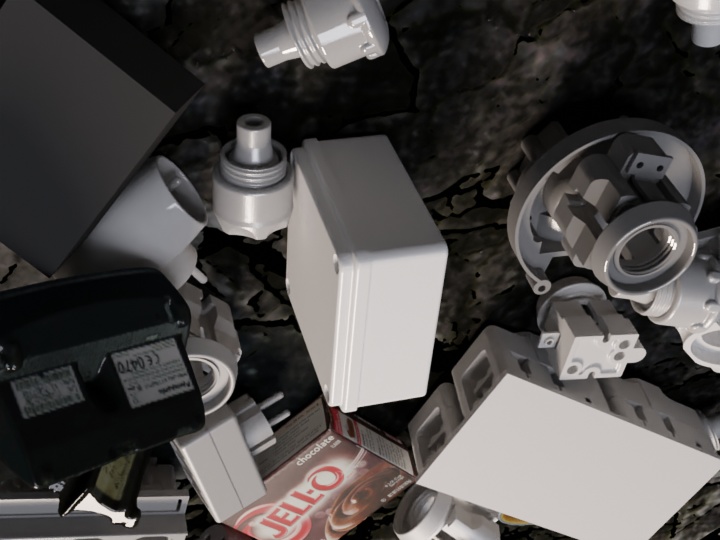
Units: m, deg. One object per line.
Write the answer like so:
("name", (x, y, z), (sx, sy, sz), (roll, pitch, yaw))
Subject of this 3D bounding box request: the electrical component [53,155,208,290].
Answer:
("electrical component", (-0.114, -0.011, 0.576), (0.077, 0.044, 0.079), (-33, 131, 11))

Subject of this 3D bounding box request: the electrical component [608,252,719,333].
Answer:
("electrical component", (0.175, 0.010, 0.622), (0.062, 0.048, 0.048), (7, 127, -15))

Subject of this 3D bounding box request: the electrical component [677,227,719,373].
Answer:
("electrical component", (0.276, 0.012, 0.668), (0.150, 0.061, 0.089), (-17, 139, 34))

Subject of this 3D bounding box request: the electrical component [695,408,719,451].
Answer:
("electrical component", (0.251, 0.125, 0.810), (0.062, 0.043, 0.043), (-24, 132, 1))

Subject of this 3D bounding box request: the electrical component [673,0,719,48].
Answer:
("electrical component", (0.182, -0.146, 0.557), (0.043, 0.043, 0.062), (-17, 133, -3))

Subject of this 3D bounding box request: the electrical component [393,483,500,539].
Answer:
("electrical component", (0.062, 0.185, 0.784), (0.057, 0.078, 0.058), (37, 112, -15))

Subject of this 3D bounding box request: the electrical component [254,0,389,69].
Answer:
("electrical component", (-0.020, -0.117, 0.517), (0.062, 0.048, 0.048), (-21, 133, 9))

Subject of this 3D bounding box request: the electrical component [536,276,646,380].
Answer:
("electrical component", (0.143, 0.037, 0.692), (0.066, 0.055, 0.048), (-1, 129, -17))

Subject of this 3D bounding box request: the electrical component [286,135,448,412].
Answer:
("electrical component", (0.000, 0.000, 0.579), (0.056, 0.108, 0.108), (-8, 131, -15))

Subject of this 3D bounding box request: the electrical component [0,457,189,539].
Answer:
("electrical component", (-0.178, 0.159, 0.688), (0.121, 0.063, 0.078), (3, 128, -20))

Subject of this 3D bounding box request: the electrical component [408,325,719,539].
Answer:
("electrical component", (0.139, 0.118, 0.742), (0.186, 0.060, 0.105), (23, 119, -22))

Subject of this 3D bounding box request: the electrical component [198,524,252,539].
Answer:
("electrical component", (-0.087, 0.211, 0.774), (0.045, 0.045, 0.055), (-43, 128, 19))

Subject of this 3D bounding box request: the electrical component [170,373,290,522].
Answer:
("electrical component", (-0.079, 0.103, 0.683), (0.076, 0.047, 0.083), (-30, 136, -16))

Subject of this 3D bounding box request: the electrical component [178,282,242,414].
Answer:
("electrical component", (-0.102, 0.048, 0.622), (0.078, 0.057, 0.058), (31, 115, -36))

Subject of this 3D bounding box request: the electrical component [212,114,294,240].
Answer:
("electrical component", (-0.056, -0.051, 0.562), (0.043, 0.043, 0.062), (-6, 129, -13))

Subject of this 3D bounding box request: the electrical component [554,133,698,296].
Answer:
("electrical component", (0.143, -0.024, 0.572), (0.058, 0.057, 0.078), (6, 127, -22))
